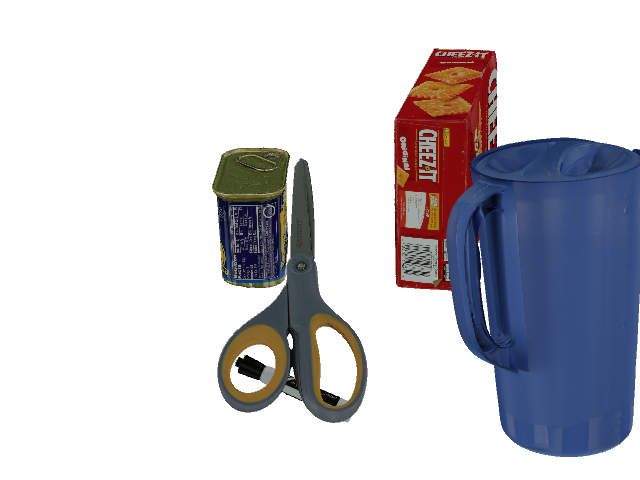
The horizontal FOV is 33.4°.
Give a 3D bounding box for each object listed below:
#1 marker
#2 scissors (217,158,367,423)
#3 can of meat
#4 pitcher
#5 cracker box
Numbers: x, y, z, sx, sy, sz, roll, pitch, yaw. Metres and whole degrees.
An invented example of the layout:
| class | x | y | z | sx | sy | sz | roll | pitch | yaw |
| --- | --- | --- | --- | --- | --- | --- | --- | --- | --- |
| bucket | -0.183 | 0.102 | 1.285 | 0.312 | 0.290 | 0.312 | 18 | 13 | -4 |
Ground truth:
| class | x | y | z | sx | sy | sz | roll | pitch | yaw |
| --- | --- | --- | --- | --- | --- | --- | --- | --- | --- |
| marker | -0.025 | 0.138 | 1.007 | 0.121 | 0.020 | 0.020 | 23 | 5 | 11 |
| scissors | -0.029 | 0.030 | 0.662 | 0.096 | 0.202 | 0.016 | -14 | -39 | -8 |
| can of meat | -0.054 | -0.019 | 0.875 | 0.057 | 0.084 | 0.102 | -1 | 25 | 2 |
| pitcher | 0.184 | 0.047 | 0.849 | 0.149 | 0.243 | 0.145 | -2 | 18 | 12 |
| cracker box | 0.123 | -0.073 | 1.006 | 0.072 | 0.164 | 0.213 | 4 | 27 | 15 |
